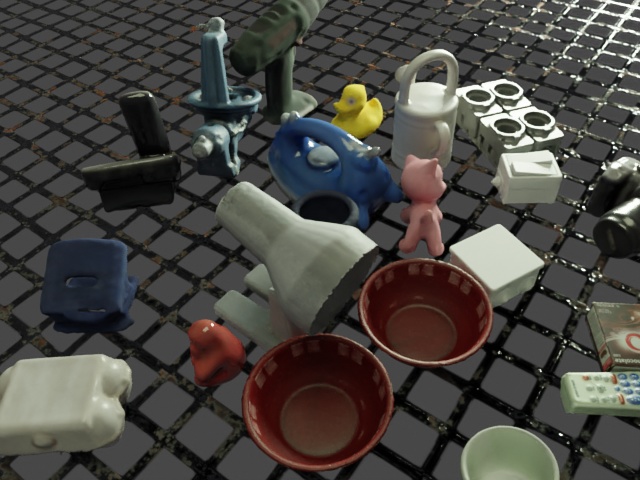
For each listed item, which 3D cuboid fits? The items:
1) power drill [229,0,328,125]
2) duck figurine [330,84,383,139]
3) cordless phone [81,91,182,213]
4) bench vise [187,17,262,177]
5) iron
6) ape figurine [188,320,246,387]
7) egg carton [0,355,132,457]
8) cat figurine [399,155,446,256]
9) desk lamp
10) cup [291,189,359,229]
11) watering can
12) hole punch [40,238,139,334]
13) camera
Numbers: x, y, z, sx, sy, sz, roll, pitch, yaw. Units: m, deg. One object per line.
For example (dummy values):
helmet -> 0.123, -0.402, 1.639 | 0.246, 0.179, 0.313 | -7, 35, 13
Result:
power drill -> -0.058, -0.321, 1.013 | 0.075, 0.209, 0.230 | 29, 54, 27
duck figurine -> 0.064, -0.233, 1.007 | 0.105, 0.086, 0.077 | -28, 51, -22
cordless phone -> -0.293, -0.141, 0.864 | 0.148, 0.185, 0.094 | -13, 46, -10
bench vise -> -0.153, -0.222, 0.913 | 0.121, 0.220, 0.207 | -8, 46, -5
iron -> 0.000, -0.126, 0.867 | 0.257, 0.141, 0.119 | 33, 56, 30
ape figurine -> -0.127, 0.124, 0.663 | 0.076, 0.092, 0.078 | 8, 47, 11
egg carton -> -0.285, 0.183, 0.629 | 0.150, 0.069, 0.107 | -5, 46, -2
cat figurine -> 0.147, -0.060, 0.812 | 0.067, 0.118, 0.128 | 1, 46, 4
desk lamp -> -0.039, 0.043, 0.653 | 0.202, 0.214, 0.118 | 28, 53, 27
cup -> 0.007, 0.003, 0.773 | 0.091, 0.095, 0.117 | -1, 46, 2
watering can -> 0.162, -0.212, 0.906 | 0.101, 0.194, 0.172 | -30, 51, -24
hole punch -> -0.295, 0.059, 0.735 | 0.108, 0.091, 0.101 | -2, 46, 1
camera -> 0.436, -0.044, 0.795 | 0.137, 0.101, 0.142 | -27, 50, -22
